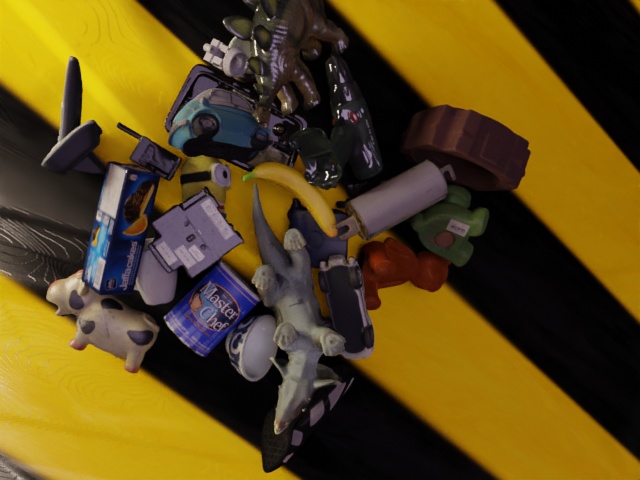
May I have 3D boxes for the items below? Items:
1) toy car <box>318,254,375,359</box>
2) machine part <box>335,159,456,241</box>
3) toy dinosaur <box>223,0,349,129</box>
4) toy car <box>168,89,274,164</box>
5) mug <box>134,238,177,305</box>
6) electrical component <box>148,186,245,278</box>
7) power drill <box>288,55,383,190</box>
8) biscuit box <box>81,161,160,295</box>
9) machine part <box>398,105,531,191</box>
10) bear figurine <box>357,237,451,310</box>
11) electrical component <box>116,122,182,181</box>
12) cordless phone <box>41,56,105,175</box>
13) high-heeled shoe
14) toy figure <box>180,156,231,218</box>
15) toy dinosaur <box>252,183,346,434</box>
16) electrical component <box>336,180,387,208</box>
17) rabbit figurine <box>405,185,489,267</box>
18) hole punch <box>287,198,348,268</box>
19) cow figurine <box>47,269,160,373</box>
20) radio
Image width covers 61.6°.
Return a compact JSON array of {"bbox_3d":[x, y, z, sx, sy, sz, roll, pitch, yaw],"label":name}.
[{"bbox_3d":[0.049,0.121,0.965,0.074,0.056,0.201,-9,104,16],"label":"toy car"},{"bbox_3d":[0.134,-0.070,0.940,0.243,0.079,0.079,-29,103,-10],"label":"machine part"},{"bbox_3d":[-0.044,-0.375,0.893,0.198,0.105,0.471,43,50,-40],"label":"toy dinosaur"},{"bbox_3d":[-0.155,-0.187,0.854,0.161,0.109,0.103,4,77,-25],"label":"toy car"},{"bbox_3d":[-0.295,0.059,0.925,0.109,0.081,0.107,-13,107,-27],"label":"mug"},{"bbox_3d":[-0.208,-0.007,0.873,0.134,0.058,0.114,-34,98,-7],"label":"electrical component"},{"bbox_3d":[0.027,-0.196,0.950,0.086,0.207,0.231,-13,113,30],"label":"power drill"},{"bbox_3d":[-0.312,-0.016,0.841,0.062,0.059,0.202,4,105,-52],"label":"biscuit box"},{"bbox_3d":[0.265,-0.167,0.995,0.201,0.201,0.087,23,86,-17],"label":"machine part"},{"bbox_3d":[0.171,0.069,1.038,0.196,0.132,0.120,13,121,-13],"label":"bear figurine"},{"bbox_3d":[-0.295,-0.148,0.906,0.119,0.075,0.047,29,87,-21],"label":"electrical component"},{"bbox_3d":[-0.382,-0.195,0.837,0.089,0.147,0.184,2,99,-24],"label":"cordless phone"},{"bbox_3d":[-0.022,0.344,1.055,0.145,0.086,0.248,8,114,-46],"label":"high-heeled shoe"},{"bbox_3d":[-0.206,-0.059,0.939,0.089,0.082,0.180,9,96,-14],"label":"toy figure"},{"bbox_3d":[-0.051,0.114,0.937,0.131,0.192,0.405,-9,70,-12],"label":"toy dinosaur"},{"bbox_3d":[0.087,-0.085,1.011,0.078,0.102,0.045,-20,104,-39],"label":"electrical component"},{"bbox_3d":[0.239,-0.048,1.043,0.159,0.170,0.121,14,126,11],"label":"rabbit figurine"},{"bbox_3d":[-0.002,-0.003,0.999,0.116,0.092,0.142,1,100,-12],"label":"hole punch"},{"bbox_3d":[-0.367,0.126,0.912,0.195,0.085,0.127,31,93,-14],"label":"cow figurine"},{"bbox_3d":[-0.142,-0.200,0.943,0.229,0.073,0.131,24,90,-18],"label":"radio"}]
